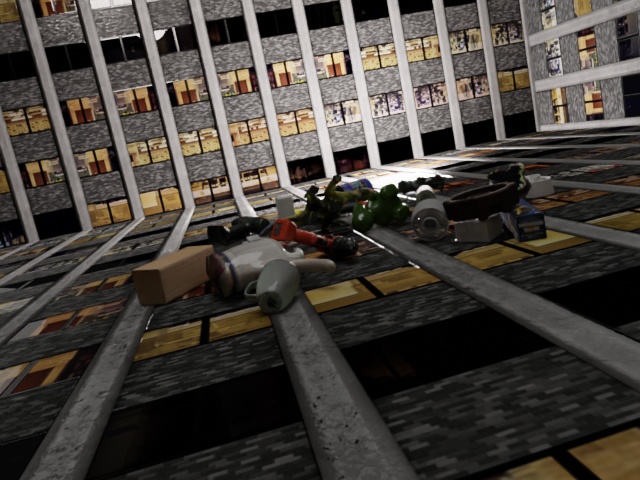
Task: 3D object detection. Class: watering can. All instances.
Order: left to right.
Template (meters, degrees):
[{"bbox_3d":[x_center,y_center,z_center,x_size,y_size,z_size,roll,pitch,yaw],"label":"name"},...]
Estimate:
[{"bbox_3d":[-0.129,0.059,1.168,0.226,0.103,0.348,-17,12,-27],"label":"watering can"}]

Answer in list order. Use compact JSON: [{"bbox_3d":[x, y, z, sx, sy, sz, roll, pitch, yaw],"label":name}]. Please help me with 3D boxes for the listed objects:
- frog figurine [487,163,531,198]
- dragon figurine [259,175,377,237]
[{"bbox_3d":[0.564,-0.152,1.562,0.138,0.124,0.157,-39,-21,-7],"label":"frog figurine"},{"bbox_3d":[0.005,-0.087,1.726,0.409,0.124,0.240,-26,-19,4],"label":"dragon figurine"}]
